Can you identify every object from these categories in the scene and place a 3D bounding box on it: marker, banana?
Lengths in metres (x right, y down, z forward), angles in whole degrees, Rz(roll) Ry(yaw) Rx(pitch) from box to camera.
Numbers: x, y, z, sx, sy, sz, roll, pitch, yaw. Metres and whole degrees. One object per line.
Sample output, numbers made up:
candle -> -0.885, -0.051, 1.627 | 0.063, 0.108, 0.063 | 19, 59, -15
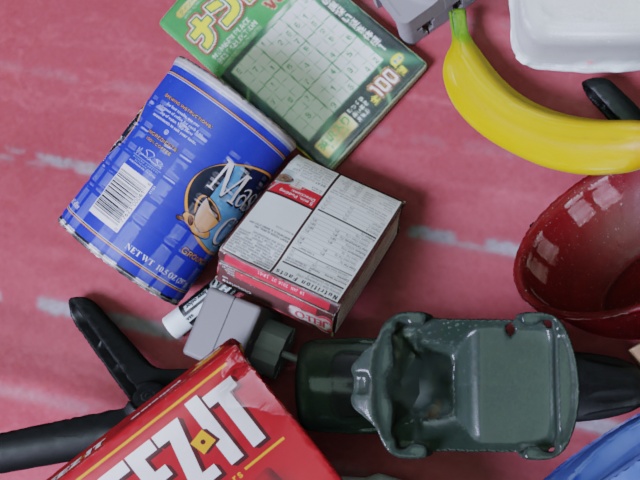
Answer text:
marker -> -0.061, 0.027, 0.765 | 0.121, 0.020, 0.020 | -38, 77, 2
banana -> 0.145, -0.085, 0.712 | 0.037, 0.070, 0.198 | -24, 47, -33

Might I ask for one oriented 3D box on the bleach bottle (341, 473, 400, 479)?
bleach bottle -> -0.026, 0.205, 0.693 | 0.250, 0.068, 0.102 | -1, 77, -4

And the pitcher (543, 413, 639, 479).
pitcher -> 0.214, 0.222, 0.586 | 0.144, 0.149, 0.243 | -27, 79, -41

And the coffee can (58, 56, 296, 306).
coffee can -> -0.098, -0.041, 0.740 | 0.103, 0.102, 0.140 | 36, 89, 13

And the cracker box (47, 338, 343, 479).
cracker box -> -0.049, 0.191, 0.623 | 0.164, 0.072, 0.213 | -38, 92, -8

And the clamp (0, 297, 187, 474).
clamp -> -0.121, 0.120, 0.699 | 0.210, 0.036, 0.164 | 18, 42, 18

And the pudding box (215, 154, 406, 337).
pudding box -> -0.005, 0.001, 0.722 | 0.090, 0.039, 0.113 | 26, 51, 12

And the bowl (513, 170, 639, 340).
bowl -> 0.201, 0.009, 0.643 | 0.162, 0.162, 0.055 | -34, 115, 3

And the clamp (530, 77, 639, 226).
clamp -> 0.229, -0.025, 0.714 | 0.172, 0.039, 0.120 | 29, 94, 19

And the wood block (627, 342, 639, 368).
wood block -> 0.293, 0.125, 0.652 | 0.090, 0.090, 0.206 | -35, 77, 2
